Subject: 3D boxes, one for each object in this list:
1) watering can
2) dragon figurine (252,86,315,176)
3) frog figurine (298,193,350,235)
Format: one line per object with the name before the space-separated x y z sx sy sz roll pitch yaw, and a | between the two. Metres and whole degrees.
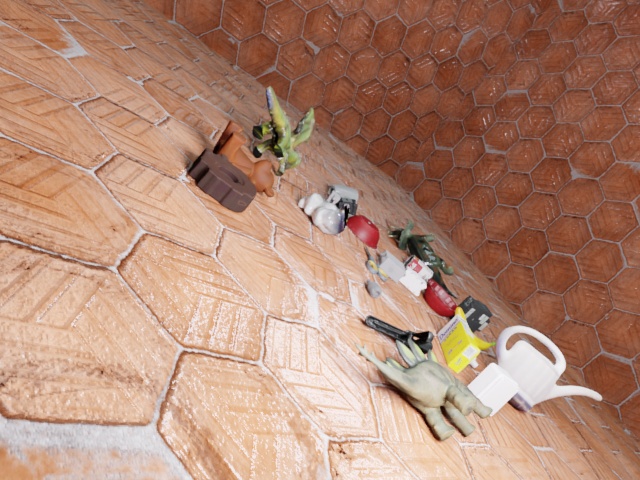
watering can | 0.652 0.419 1.533 0.348 0.225 0.103 43 -4 4
dragon figurine | -0.102 -0.369 1.710 0.123 0.400 0.247 30 50 17
frog figurine | 0.005 -0.080 1.589 0.159 0.121 0.139 8 20 12
